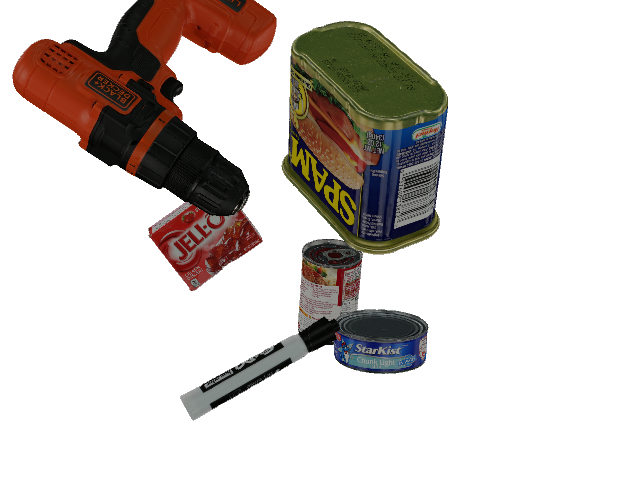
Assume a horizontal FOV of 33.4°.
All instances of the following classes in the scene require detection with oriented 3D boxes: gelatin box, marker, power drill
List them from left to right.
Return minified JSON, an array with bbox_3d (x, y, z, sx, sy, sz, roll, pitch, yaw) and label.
[{"bbox_3d":[-0.104,-0.120,0.788,0.184,0.187,0.057,34,-43,-4],"label":"power drill"},{"bbox_3d":[-0.114,-0.005,1.057,0.089,0.073,0.030,-35,19,1],"label":"gelatin box"},{"bbox_3d":[-0.040,0.087,0.741,0.121,0.020,0.020,-28,6,-11],"label":"marker"}]

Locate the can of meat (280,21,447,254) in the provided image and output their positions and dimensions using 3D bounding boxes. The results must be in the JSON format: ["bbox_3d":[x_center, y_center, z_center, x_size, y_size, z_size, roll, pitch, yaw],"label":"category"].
[{"bbox_3d":[0.023,-0.057,0.571,0.057,0.084,0.102,-19,45,-24],"label":"can of meat"}]

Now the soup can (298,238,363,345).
[{"bbox_3d":[0.010,0.058,1.207,0.068,0.102,0.068,3,26,-2],"label":"soup can"}]

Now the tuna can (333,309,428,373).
[{"bbox_3d":[0.054,0.091,0.971,0.086,0.034,0.086,1,14,0],"label":"tuna can"}]
